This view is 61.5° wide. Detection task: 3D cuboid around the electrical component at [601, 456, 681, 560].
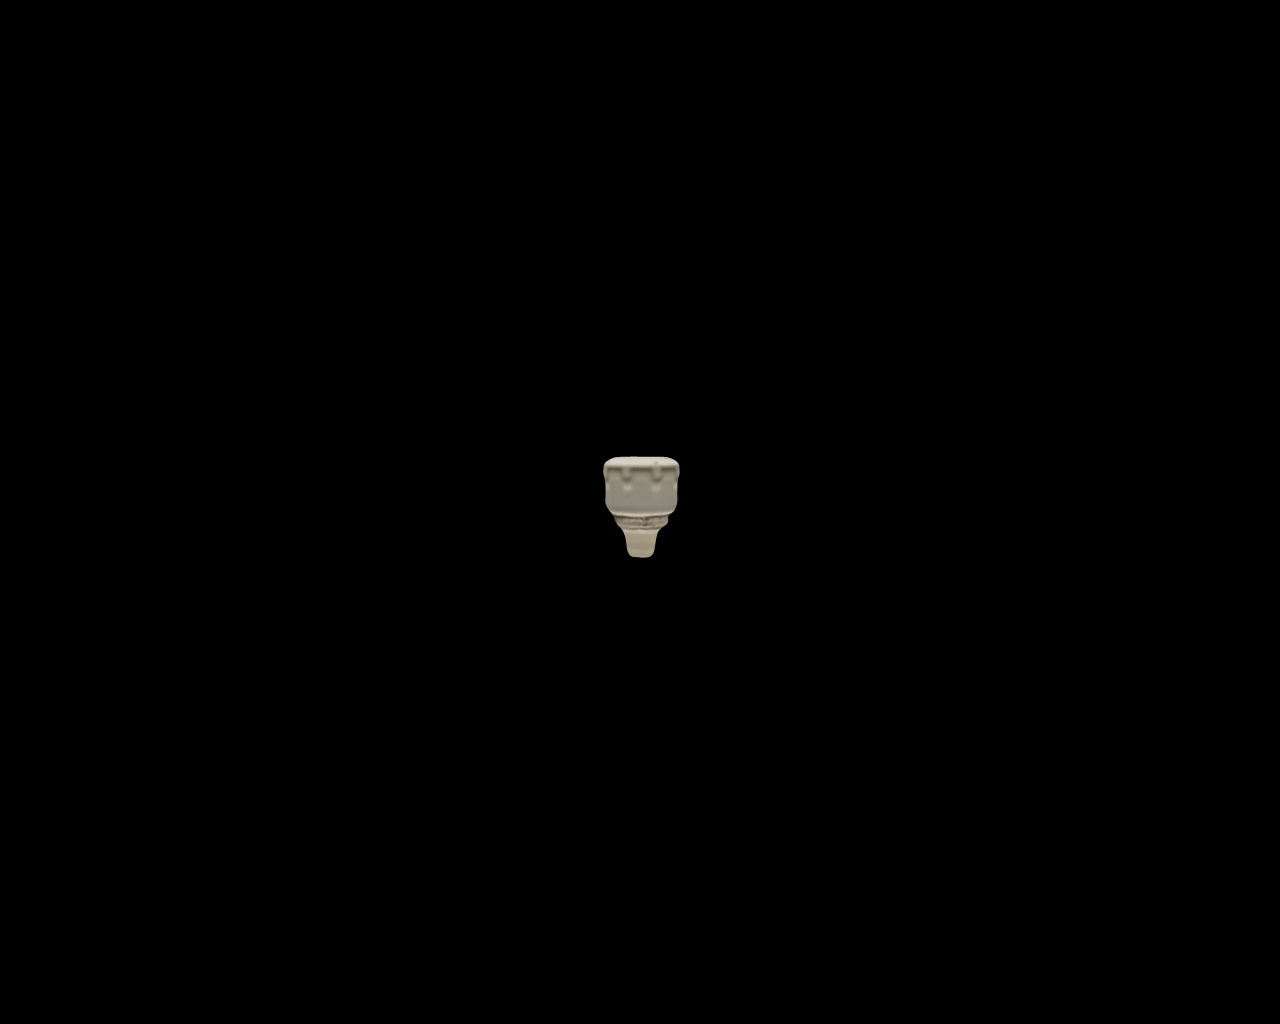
[{"bbox_3d":[0.001,-0.003,0.650,0.048,0.062,0.048,0,4,0],"label":"electrical component"}]
